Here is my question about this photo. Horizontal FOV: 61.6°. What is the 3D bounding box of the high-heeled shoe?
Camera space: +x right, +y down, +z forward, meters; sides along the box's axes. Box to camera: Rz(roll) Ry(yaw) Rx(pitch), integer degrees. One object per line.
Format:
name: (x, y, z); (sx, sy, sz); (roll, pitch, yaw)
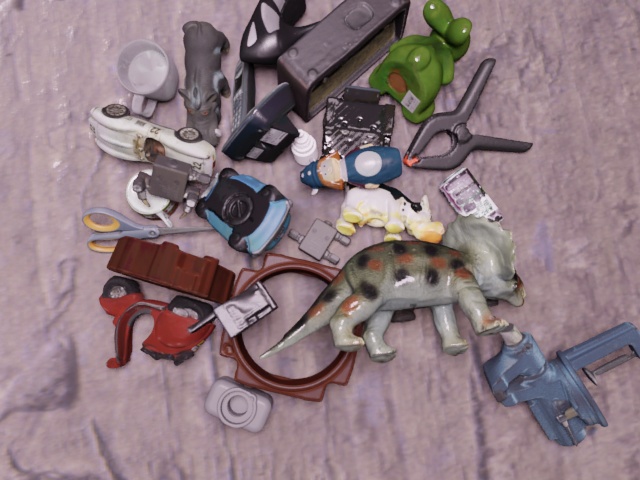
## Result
high-heeled shoe: (-0.090, -0.379, 0.866); (0.145, 0.086, 0.249); (-22, 60, -4)

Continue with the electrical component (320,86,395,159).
electrical component: (0.060, -0.179, 0.871); (0.115, 0.058, 0.134); (6, 83, -3)

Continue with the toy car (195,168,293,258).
toy car: (-0.107, -0.035, 0.822); (0.162, 0.102, 0.109); (30, 84, 31)

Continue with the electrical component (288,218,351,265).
electrical component: (-0.002, -0.003, 0.863); (0.094, 0.021, 0.063); (30, 82, 3)

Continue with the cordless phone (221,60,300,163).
cordless phone: (-0.097, -0.225, 0.835); (0.089, 0.146, 0.184); (5, 71, -28)

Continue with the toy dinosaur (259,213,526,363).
toy dinosaur: (0.116, 0.062, 0.749); (0.405, 0.131, 0.192); (-2, 58, -5)

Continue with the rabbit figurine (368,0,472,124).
rabbit figurine: (0.176, -0.303, 0.857); (0.121, 0.159, 0.170); (39, 68, 13)

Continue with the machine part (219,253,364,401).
machine part: (-0.039, 0.129, 0.813); (0.201, 0.087, 0.201); (14, 84, 0)

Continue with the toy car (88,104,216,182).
toy car: (-0.255, -0.145, 0.813); (0.202, 0.073, 0.056); (18, 49, 1)

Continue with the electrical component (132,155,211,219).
electrical component: (-0.221, -0.078, 0.793); (0.102, 0.078, 0.045); (21, 44, -16)

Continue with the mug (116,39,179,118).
mug: (-0.262, -0.245, 0.845); (0.081, 0.107, 0.109); (8, 93, 2)

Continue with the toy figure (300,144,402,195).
toy figure: (0.044, -0.108, 0.812); (0.155, 0.057, 0.064); (-8, 59, 3)

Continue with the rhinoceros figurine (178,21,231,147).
rhinoceros figurine: (-0.180, -0.240, 0.843); (0.073, 0.112, 0.190); (2, 102, -6)

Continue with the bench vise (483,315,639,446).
bench vise: (0.373, 0.184, 0.789); (0.241, 0.129, 0.223); (-31, 92, 12)

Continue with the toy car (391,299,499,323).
toy car: (0.184, 0.076, 0.842); (0.202, 0.053, 0.089); (-10, 79, -7)

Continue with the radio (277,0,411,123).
radio: (0.037, -0.302, 0.848); (0.229, 0.131, 0.073); (-44, 84, -7)

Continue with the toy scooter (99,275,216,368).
toy scooter: (-0.256, 0.139, 0.811); (0.184, 0.075, 0.135); (16, 82, 4)

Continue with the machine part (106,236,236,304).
machine part: (-0.211, 0.044, 0.775); (0.179, 0.179, 0.056); (16, 78, 1)

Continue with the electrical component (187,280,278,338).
electrical component: (-0.118, 0.105, 0.733); (0.119, 0.075, 0.048); (-34, 85, -10)

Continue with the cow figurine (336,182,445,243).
cow figurine: (0.115, -0.046, 0.849); (0.167, 0.068, 0.098); (13, 60, -1)
